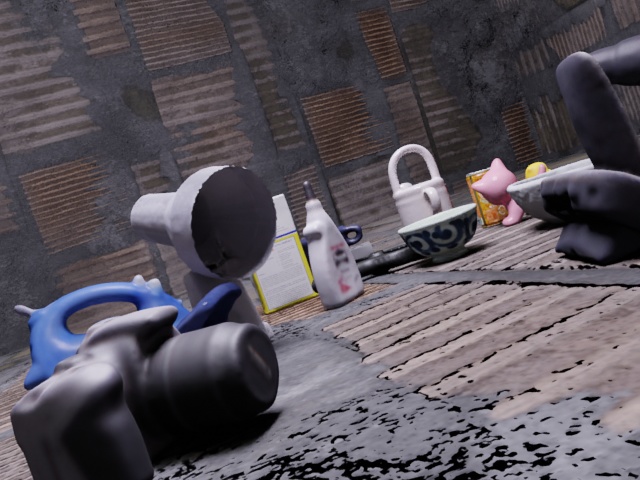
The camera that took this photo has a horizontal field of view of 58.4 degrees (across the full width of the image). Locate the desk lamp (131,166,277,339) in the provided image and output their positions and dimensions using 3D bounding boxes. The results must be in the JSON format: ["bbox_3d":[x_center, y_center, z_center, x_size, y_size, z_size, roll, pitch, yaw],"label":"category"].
[{"bbox_3d":[-0.133,0.035,0.651,0.202,0.213,0.118,-17,3,43],"label":"desk lamp"}]

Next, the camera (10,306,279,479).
[{"bbox_3d":[-0.109,0.097,0.394,0.136,0.101,0.143,-18,3,19],"label":"camera"}]

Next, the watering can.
[{"bbox_3d":[0.184,-0.082,1.076,0.101,0.194,0.172,-20,3,-28],"label":"watering can"}]

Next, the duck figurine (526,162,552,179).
[{"bbox_3d":[0.407,-0.100,1.063,0.105,0.086,0.077,-21,3,-39],"label":"duck figurine"}]

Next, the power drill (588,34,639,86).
[{"bbox_3d":[0.446,-0.163,0.691,0.229,0.208,0.076,-17,3,34],"label":"power drill"}]

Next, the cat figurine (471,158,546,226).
[{"bbox_3d":[0.334,-0.089,0.989,0.127,0.118,0.067,-18,3,22],"label":"cat figurine"}]

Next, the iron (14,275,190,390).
[{"bbox_3d":[-0.302,0.123,0.839,0.259,0.141,0.118,-20,3,-19],"label":"iron"}]

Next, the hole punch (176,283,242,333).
[{"bbox_3d":[-0.119,0.099,0.553,0.101,0.091,0.109,-19,2,9],"label":"hole punch"}]

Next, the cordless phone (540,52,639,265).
[{"bbox_3d":[0.259,-0.080,0.546,0.094,0.185,0.147,-19,3,-3],"label":"cordless phone"}]

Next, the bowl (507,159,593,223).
[{"bbox_3d":[0.359,-0.067,0.818,0.167,0.075,0.167,-19,2,1],"label":"bowl"}]

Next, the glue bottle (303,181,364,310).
[{"bbox_3d":[0.007,0.003,0.781,0.037,0.173,0.078,-17,3,31],"label":"glue bottle"}]

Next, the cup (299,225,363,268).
[{"bbox_3d":[0.027,0.029,0.979,0.117,0.095,0.092,-18,3,18],"label":"cup"}]
